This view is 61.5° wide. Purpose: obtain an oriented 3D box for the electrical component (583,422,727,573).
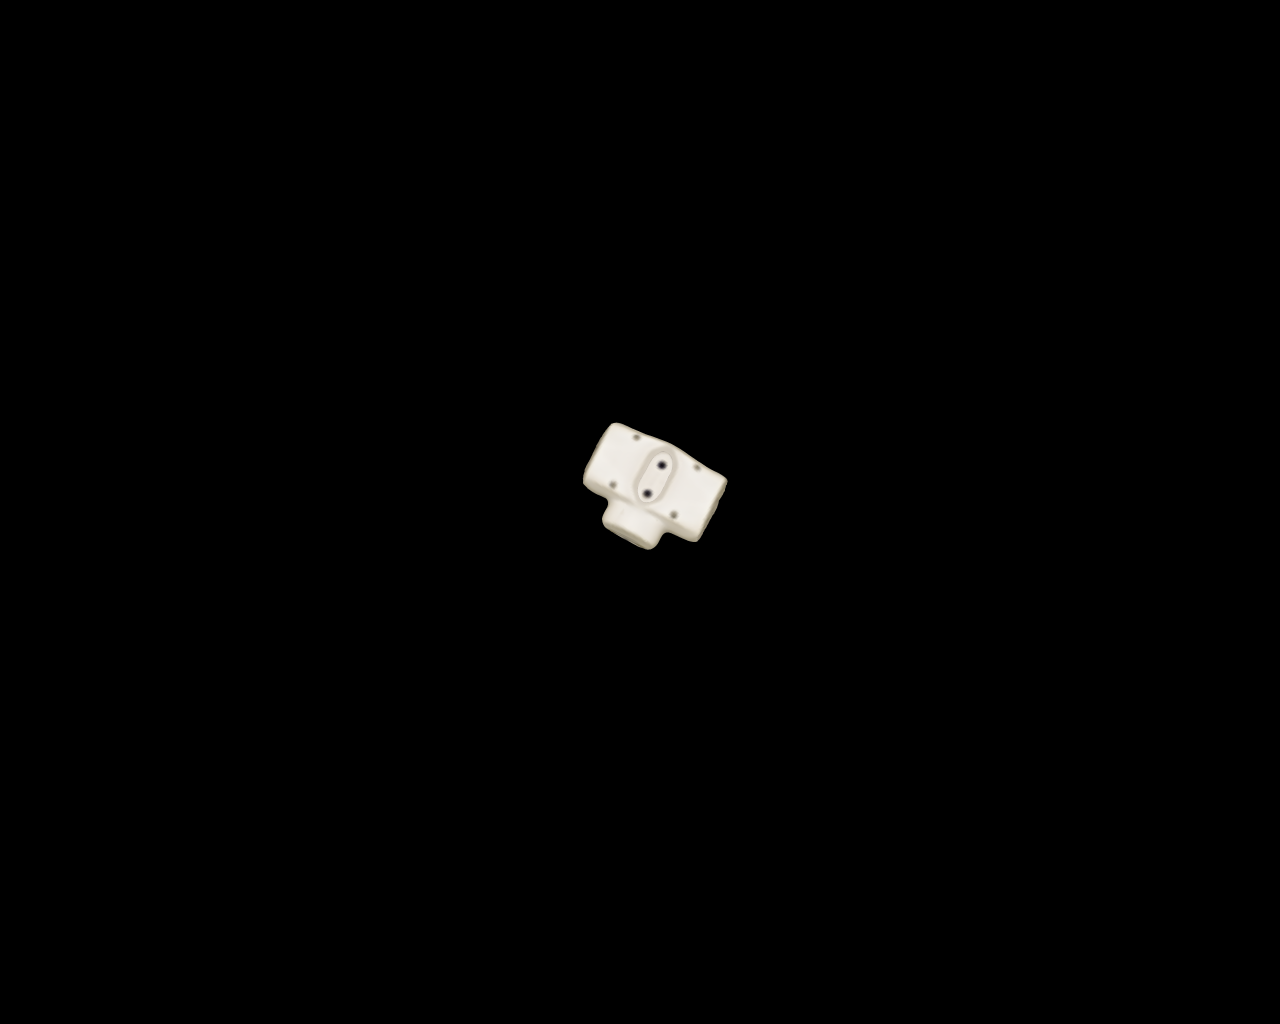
[{"bbox_3d":[0.001,-0.003,0.650,0.077,0.079,0.043,28,-7,4],"label":"electrical component"}]
